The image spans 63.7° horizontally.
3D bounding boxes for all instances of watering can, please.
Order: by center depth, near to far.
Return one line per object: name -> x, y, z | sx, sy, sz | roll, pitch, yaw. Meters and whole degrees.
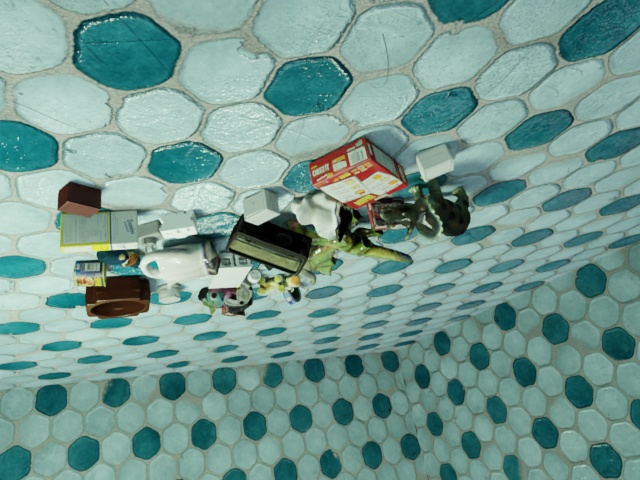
watering can -> -0.412, 0.082, 1.571 | 0.224, 0.105, 0.342 | -10, -18, -5

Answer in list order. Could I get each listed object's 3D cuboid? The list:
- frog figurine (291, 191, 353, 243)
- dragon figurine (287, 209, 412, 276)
frog figurine -> 0.004, -0.071, 1.414 | 0.160, 0.134, 0.125 | 12, 40, 32
dragon figurine -> 0.071, 0.033, 1.591 | 0.406, 0.125, 0.239 | 32, -50, -30
